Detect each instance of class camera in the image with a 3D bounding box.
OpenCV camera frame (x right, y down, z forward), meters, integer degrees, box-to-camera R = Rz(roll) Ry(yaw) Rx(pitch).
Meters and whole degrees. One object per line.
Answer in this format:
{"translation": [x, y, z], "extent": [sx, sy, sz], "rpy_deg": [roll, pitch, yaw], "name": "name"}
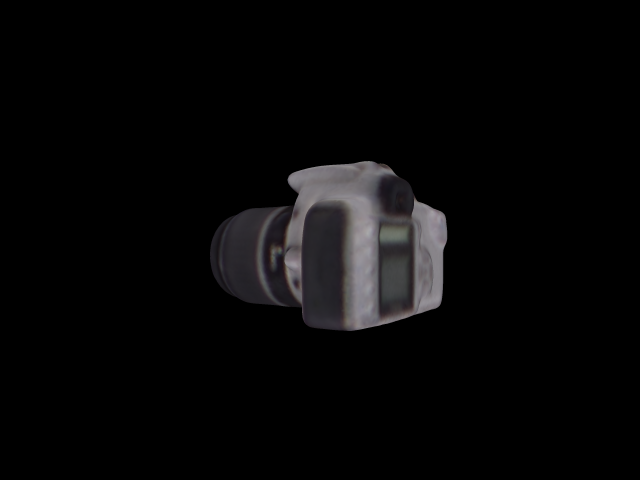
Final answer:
{"translation": [0.004, 0.001, 0.400], "extent": [0.136, 0.101, 0.144], "rpy_deg": [0, 0, 32], "name": "camera"}
